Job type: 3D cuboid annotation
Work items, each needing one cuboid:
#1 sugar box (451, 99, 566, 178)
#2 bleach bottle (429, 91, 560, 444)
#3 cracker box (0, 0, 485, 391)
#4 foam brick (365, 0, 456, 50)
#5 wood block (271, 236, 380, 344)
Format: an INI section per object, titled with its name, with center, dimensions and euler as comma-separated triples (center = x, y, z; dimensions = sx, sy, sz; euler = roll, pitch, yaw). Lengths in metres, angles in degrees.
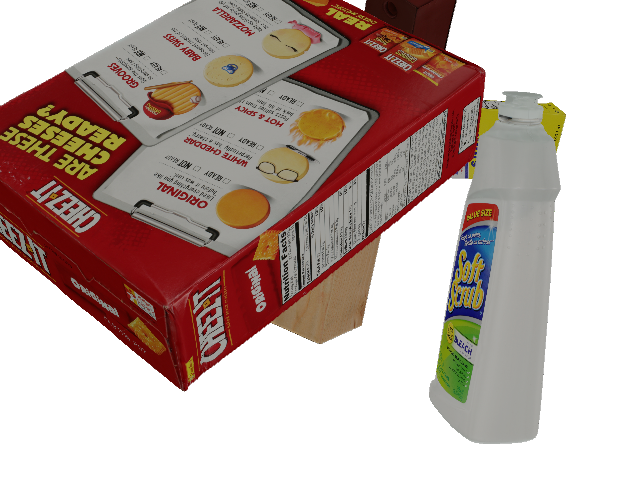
[sugar box]
center = 0.202, -0.122, 1.292
dimensions = 0.176, 0.093, 0.048
euler = -1, 27, -20
[bleach bottle]
center = 0.132, 0.016, 0.785
dimensions = 0.068, 0.251, 0.103
euler = 0, 16, -14
[cracker box]
center = -0.047, -0.046, 0.543
dimensions = 0.164, 0.072, 0.213
euler = 33, 56, 30
[foam brick]
center = 0.069, -0.174, 0.840
dimensions = 0.051, 0.078, 0.053
euler = -34, 60, -30
[wood block]
center = 0.006, -0.008, 1.143
dimensions = 0.090, 0.206, 0.090
euler = 21, 20, 28
